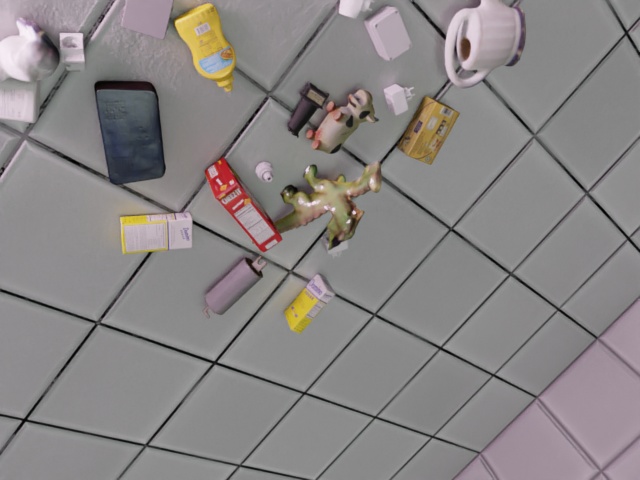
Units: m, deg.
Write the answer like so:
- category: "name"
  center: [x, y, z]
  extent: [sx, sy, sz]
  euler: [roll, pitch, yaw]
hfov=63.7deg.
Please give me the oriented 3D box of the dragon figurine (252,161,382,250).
- category: "dragon figurine"
  center: [0.004, -0.069, 1.379]
  extent: [0.409, 0.247, 0.120]
  euler: [-44, 131, 5]

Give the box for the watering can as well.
- category: "watering can"
  center: [0.434, -0.566, 1.336]
  extent: [0.225, 0.106, 0.340]
  euler: [-11, 124, -18]

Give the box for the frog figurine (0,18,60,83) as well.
- category: "frog figurine"
  center: [-0.600, -0.347, 1.007]
  extent: [0.161, 0.139, 0.121]
  euler: [-51, 156, -10]
